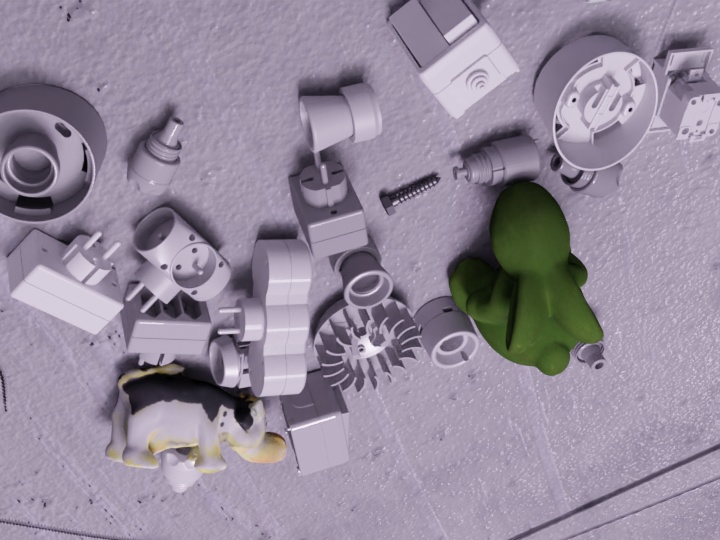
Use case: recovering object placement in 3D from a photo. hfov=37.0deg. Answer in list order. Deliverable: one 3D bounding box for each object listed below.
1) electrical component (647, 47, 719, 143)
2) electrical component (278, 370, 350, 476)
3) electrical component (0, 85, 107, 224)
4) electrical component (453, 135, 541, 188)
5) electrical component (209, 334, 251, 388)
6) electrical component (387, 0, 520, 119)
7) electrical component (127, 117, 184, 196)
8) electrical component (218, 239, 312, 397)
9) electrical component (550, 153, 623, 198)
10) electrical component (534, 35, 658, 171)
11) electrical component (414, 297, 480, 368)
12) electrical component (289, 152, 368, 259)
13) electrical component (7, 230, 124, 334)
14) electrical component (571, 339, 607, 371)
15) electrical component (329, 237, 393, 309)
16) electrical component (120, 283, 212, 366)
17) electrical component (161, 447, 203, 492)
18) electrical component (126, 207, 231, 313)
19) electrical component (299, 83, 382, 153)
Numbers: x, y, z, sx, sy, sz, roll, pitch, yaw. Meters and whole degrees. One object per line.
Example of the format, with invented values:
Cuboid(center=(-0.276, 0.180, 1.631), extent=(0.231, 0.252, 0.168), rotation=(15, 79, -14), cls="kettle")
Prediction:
Cuboid(center=(0.279, -0.147, 0.921), extent=(0.042, 0.063, 0.081), rotation=(-9, 133, -16), cls="electrical component")
Cuboid(center=(-0.043, 0.155, 1.066), extent=(0.061, 0.061, 0.096), rotation=(-16, 135, -8), cls="electrical component")
Cuboid(center=(-0.235, -0.084, 0.780), extent=(0.099, 0.064, 0.099), rotation=(-4, 122, -7), cls="electrical component")
Cuboid(center=(0.118, -0.090, 0.922), extent=(0.078, 0.040, 0.040), rotation=(-13, 134, -12), cls="electrical component")
Cuboid(center=(-0.105, 0.081, 0.984), extent=(0.055, 0.048, 0.066), rotation=(-8, 134, -27), cls="electrical component")
Cuboid(center=(0.068, -0.164, 0.793), extent=(0.062, 0.096, 0.061), rotation=(-37, 134, 12), cls="electrical component")
Cuboid(center=(-0.152, -0.088, 0.815), extent=(0.035, 0.035, 0.061), rotation=(15, 121, -33), cls="electrical component")
Cuboid(center=(-0.086, 0.042, 0.923), extent=(0.074, 0.052, 0.138), rotation=(-2, 105, -22), cls="electrical component")
Cuboid(center=(0.198, -0.089, 0.955), extent=(0.062, 0.043, 0.043), rotation=(11, 125, -29), cls="electrical component")
Cuboid(center=(0.195, -0.141, 0.890), extent=(0.099, 0.064, 0.099), rotation=(-12, 134, -12), cls="electrical component")
Cuboid(center=(0.085, 0.062, 1.044), extent=(0.055, 0.047, 0.055), rotation=(-12, 134, -12), cls="electrical component")
Cuboid(center=(-0.028, -0.062, 0.869), extent=(0.047, 0.065, 0.076), rotation=(-16, 135, -8), cls="electrical component")
Cuboid(center=(-0.223, -0.002, 0.856), extent=(0.076, 0.047, 0.083), rotation=(-43, 132, 17), cls="electrical component")
Cuboid(center=(0.233, 0.077, 1.109), extent=(0.048, 0.062, 0.048), rotation=(-12, 134, -13), cls="electrical component")
Cuboid(center=(0.000, 0.000, 0.945), extent=(0.045, 0.055, 0.045), rotation=(-12, 134, -12), cls="electrical component")
Cuboid(center=(-0.173, 0.056, 0.931), extent=(0.066, 0.047, 0.076), rotation=(4, 131, -26), cls="electrical component")
Cuboid(center=(-0.175, 0.193, 1.060), extent=(0.043, 0.043, 0.062), rotation=(-2, 133, -21), cls="electrical component")
Cuboid(center=(-0.157, 0.001, 0.880), extent=(0.079, 0.044, 0.077), rotation=(-47, 134, -4), cls="electrical component")
Cuboid(center=(-0.015, -0.119, 0.837), extent=(0.055, 0.045, 0.045), rotation=(-15, 135, -10), cls="electrical component")
